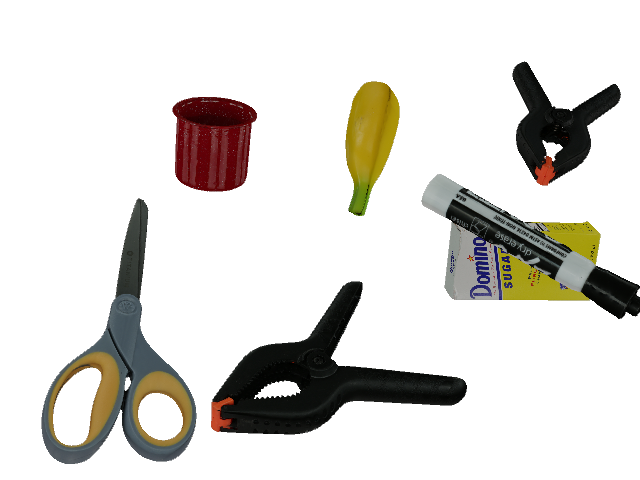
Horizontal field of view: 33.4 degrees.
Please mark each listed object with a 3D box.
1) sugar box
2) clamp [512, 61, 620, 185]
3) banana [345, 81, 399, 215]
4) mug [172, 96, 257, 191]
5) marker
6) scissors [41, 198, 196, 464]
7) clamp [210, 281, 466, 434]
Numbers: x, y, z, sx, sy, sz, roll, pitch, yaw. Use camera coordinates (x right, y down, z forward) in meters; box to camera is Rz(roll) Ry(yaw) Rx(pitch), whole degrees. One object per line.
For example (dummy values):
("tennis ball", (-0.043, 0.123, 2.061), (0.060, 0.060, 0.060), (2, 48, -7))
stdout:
("sugar box", (0.245, 0.025, 1.299), (0.176, 0.093, 0.048), (-1, 22, -10))
("clamp", (0.247, -0.131, 1.157), (0.120, 0.039, 0.171), (19, 49, 18))
("banana", (0.037, -0.091, 0.840), (0.037, 0.070, 0.197), (24, 26, -5))
("mug", (-0.118, -0.111, 1.199), (0.093, 0.081, 0.117), (10, 27, 6))
("marker", (0.106, 0.003, 0.533), (0.121, 0.020, 0.020), (31, 12, 20))
("scissors", (-0.105, 0.056, 0.659), (0.096, 0.201, 0.016), (20, -43, 0))
("clamp", (0.007, 0.116, 0.897), (0.209, 0.036, 0.165), (-24, 45, -33))
